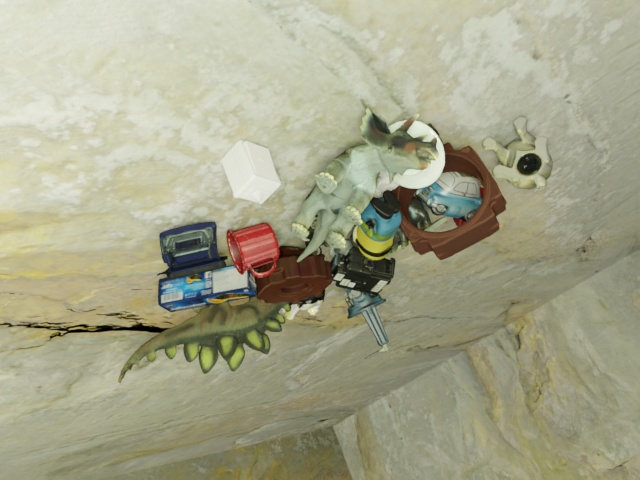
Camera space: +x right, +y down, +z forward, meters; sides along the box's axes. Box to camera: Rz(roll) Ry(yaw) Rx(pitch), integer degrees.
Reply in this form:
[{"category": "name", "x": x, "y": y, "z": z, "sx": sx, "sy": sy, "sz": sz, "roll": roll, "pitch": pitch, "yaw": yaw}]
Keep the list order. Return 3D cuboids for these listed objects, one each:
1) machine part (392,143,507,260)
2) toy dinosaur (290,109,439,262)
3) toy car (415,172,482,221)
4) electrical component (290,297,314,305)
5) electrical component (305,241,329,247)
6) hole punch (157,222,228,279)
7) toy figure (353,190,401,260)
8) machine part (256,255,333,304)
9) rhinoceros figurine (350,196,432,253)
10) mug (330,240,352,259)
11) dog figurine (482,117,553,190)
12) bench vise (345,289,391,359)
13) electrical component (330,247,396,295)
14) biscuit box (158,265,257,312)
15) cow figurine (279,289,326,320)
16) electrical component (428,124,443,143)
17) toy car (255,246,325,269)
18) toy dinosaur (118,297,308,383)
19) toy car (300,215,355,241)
[{"category": "machine part", "x": 0.250, "y": -0.080, "z": 1.079, "sx": 0.201, "sy": 0.201, "sz": 0.087, "roll": -29, "pitch": 151, "yaw": 12}, {"category": "toy dinosaur", "x": 0.050, "y": -0.097, "z": 0.978, "sx": 0.192, "sy": 0.131, "sz": 0.405, "roll": -53, "pitch": -173, "yaw": -29}, {"category": "toy car", "x": 0.297, "y": -0.109, "z": 1.195, "sx": 0.161, "sy": 0.109, "sz": 0.102, "roll": 9, "pitch": 118, "yaw": -30}, {"category": "electrical component", "x": -0.042, "y": 0.117, "z": 1.355, "sx": 0.119, "sy": 0.075, "sz": 0.047, "roll": -18, "pitch": 155, "yaw": -1}, {"category": "electrical component", "x": -0.003, "y": -0.004, "z": 1.221, "sx": 0.063, "sy": 0.021, "sz": 0.094, "roll": -20, "pitch": 152, "yaw": -8}, {"category": "hole punch", "x": -0.246, "y": 0.019, "z": 1.022, "sx": 0.142, "sy": 0.092, "sz": 0.116, "roll": -16, "pitch": -177, "yaw": -19}, {"category": "toy figure", "x": 0.115, "y": -0.023, "z": 1.068, "sx": 0.082, "sy": 0.089, "sz": 0.180, "roll": -10, "pitch": 158, "yaw": -14}, {"category": "machine part", "x": -0.060, "y": 0.090, "z": 1.190, "sx": 0.179, "sy": 0.056, "sz": 0.179, "roll": -10, "pitch": 156, "yaw": -5}, {"category": "rhinoceros figurine", "x": 0.158, "y": -0.030, "z": 1.210, "sx": 0.190, "sy": 0.112, "sz": 0.073, "roll": -32, "pitch": -177, "yaw": -11}, {"category": "mug", "x": 0.080, "y": 0.040, "z": 1.300, "sx": 0.110, "sy": 0.081, "sz": 0.107, "roll": -21, "pitch": 146, "yaw": 27}, {"category": "dog figurine", "x": 0.450, "y": -0.149, "z": 1.157, "sx": 0.121, "sy": 0.172, "sz": 0.190, "roll": -24, "pitch": 148, "yaw": 26}, {"category": "bench vise", "x": 0.133, "y": 0.194, "z": 1.476, "sx": 0.129, "sy": 0.240, "sz": 0.223, "roll": -24, "pitch": 170, "yaw": -7}, {"category": "electrical component", "x": 0.090, "y": 0.070, "z": 1.216, "sx": 0.134, "sy": 0.058, "sz": 0.115, "roll": 15, "pitch": 150, "yaw": -10}, {"category": "biscuit box", "x": -0.239, "y": 0.102, "z": 1.138, "sx": 0.203, "sy": 0.059, "sz": 0.062, "roll": -11, "pitch": 156, "yaw": 8}, {"category": "cow figurine", "x": -0.063, "y": 0.157, "z": 1.418, "sx": 0.167, "sy": 0.068, "sz": 0.098, "roll": -6, "pitch": 143, "yaw": -38}, {"category": "electrical component", "x": 0.199, "y": -0.177, "z": 1.035, "sx": 0.078, "sy": 0.045, "sz": 0.102, "roll": -28, "pitch": 153, "yaw": 13}, {"category": "toy car", "x": -0.088, "y": 0.038, "z": 1.188, "sx": 0.202, "sy": 0.053, "sz": 0.089, "roll": -3, "pitch": 153, "yaw": -23}, {"category": "toy dinosaur", "x": -0.222, "y": 0.191, "z": 1.212, "sx": 0.471, "sy": 0.199, "sz": 0.105, "roll": -14, "pitch": 149, "yaw": -22}, {"category": "toy car", "x": 0.046, "y": -0.048, "z": 1.143, "sx": 0.202, "sy": 0.056, "sz": 0.073, "roll": -19, "pitch": 158, "yaw": -4}]
